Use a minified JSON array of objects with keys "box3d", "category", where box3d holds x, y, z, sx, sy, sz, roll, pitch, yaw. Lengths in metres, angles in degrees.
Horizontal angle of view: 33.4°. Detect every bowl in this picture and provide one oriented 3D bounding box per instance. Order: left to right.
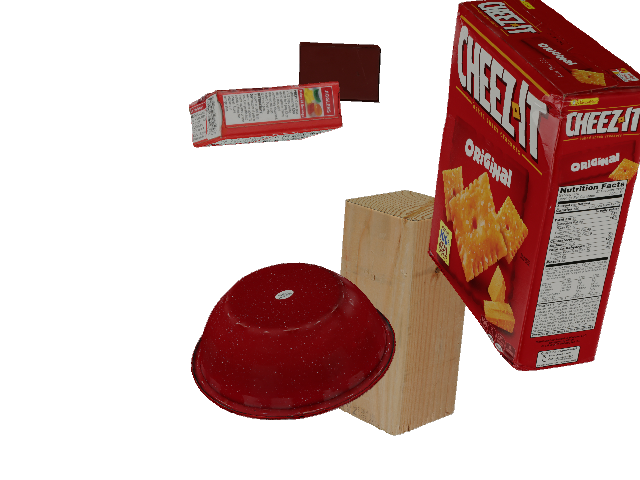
[{"box3d":[-0.024,0.064,0.822,0.162,0.055,0.162,-6,32,3],"category":"bowl"}]

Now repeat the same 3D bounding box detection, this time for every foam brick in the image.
[{"box3d":[0.018,-0.160,1.013,0.078,0.051,0.053,3,14,0],"category":"foam brick"}]

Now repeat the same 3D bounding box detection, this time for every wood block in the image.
[{"box3d":[0.077,0.066,1.013,0.090,0.206,0.090,-11,21,-43],"category":"wood block"}]

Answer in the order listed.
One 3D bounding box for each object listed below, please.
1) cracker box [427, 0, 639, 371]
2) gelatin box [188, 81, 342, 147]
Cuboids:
[{"box3d":[0.142,-0.041,0.751,0.072,0.214,0.164,-8,34,-16],"category":"cracker box"},{"box3d":[-0.035,-0.075,0.641,0.073,0.030,0.089,-7,3,-17],"category":"gelatin box"}]
